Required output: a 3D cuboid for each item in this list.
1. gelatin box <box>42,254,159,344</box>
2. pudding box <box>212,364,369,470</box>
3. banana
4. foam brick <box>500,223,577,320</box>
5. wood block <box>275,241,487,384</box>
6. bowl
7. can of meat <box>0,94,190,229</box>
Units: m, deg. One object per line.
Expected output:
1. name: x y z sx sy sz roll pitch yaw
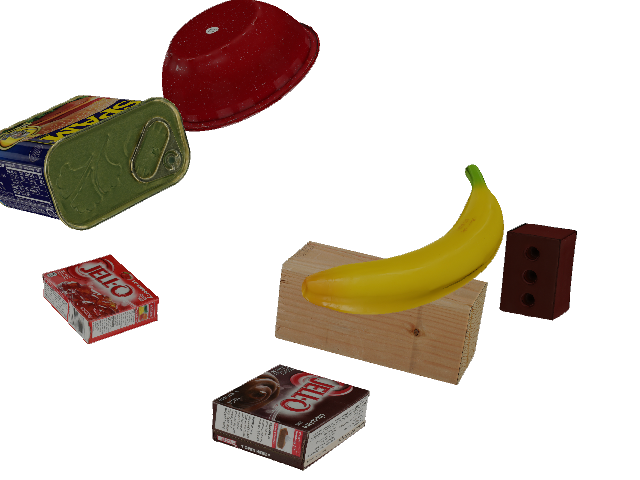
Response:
1. gelatin box: -0.203 0.051 0.982 0.073 0.030 0.089 -17 39 -36
2. pudding box: -0.024 0.143 0.881 0.090 0.039 0.113 12 17 26
3. banana: 0.073 0.011 0.752 0.070 0.037 0.197 36 47 25
4. foam brick: 0.200 0.028 0.980 0.053 0.078 0.051 9 16 28
5. wood block: 0.065 0.076 1.155 0.206 0.091 0.090 13 22 17
6. bowl: -0.085 -0.171 0.970 0.162 0.055 0.162 -18 38 15
7. can of meat: -0.148 -0.053 0.667 0.084 0.057 0.101 12 34 44
